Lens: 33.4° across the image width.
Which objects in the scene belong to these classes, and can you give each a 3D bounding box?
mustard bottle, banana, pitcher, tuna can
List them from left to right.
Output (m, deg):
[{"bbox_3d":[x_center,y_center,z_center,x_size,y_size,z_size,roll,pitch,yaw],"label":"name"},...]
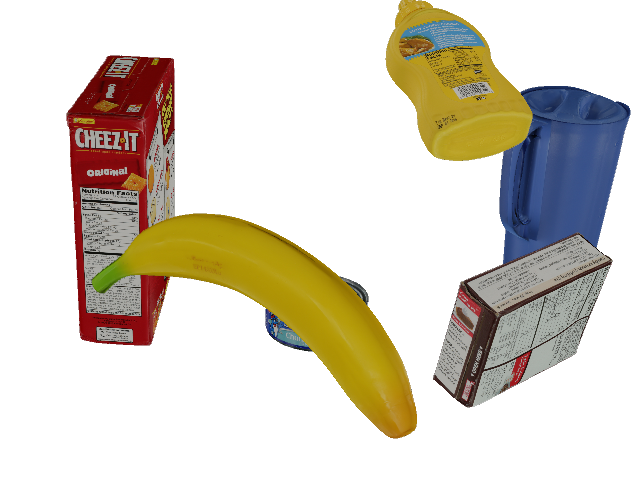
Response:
[{"bbox_3d":[-0.027,0.032,0.564,0.198,0.070,0.037,24,9,21],"label":"banana"},{"bbox_3d":[-0.004,0.059,0.890,0.086,0.034,0.086,3,22,-1],"label":"tuna can"},{"bbox_3d":[0.113,-0.159,0.981,0.096,0.192,0.058,-13,-37,-13],"label":"mustard bottle"},{"bbox_3d":[0.282,-0.056,1.295,0.149,0.243,0.145,4,27,1],"label":"pitcher"}]

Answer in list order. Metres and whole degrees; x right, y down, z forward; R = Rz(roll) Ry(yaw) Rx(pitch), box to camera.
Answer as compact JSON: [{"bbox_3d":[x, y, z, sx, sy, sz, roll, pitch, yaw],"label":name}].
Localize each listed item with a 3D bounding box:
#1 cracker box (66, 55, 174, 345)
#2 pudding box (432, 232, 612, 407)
[{"bbox_3d":[-0.173,-0.039,0.951,0.072,0.214,0.164,3,26,0],"label":"cracker box"},{"bbox_3d":[0.135,0.053,0.711,0.113,0.090,0.039,-22,47,-33],"label":"pudding box"}]
